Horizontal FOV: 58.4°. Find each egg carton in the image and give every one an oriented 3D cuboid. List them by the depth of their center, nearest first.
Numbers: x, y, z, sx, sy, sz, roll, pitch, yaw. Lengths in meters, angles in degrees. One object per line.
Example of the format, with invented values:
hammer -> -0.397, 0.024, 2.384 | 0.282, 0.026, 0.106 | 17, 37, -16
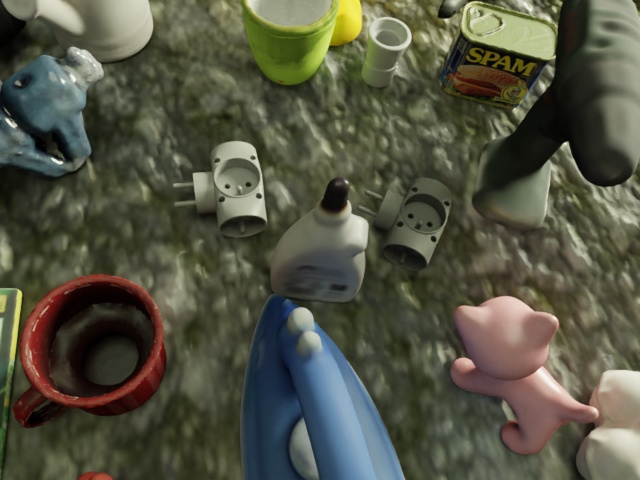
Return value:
egg carton -> 0.282, 0.173, 0.452 | 0.150, 0.069, 0.107 | 25, 64, 4

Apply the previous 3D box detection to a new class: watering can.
watering can -> -0.217, -0.260, 0.519 | 0.101, 0.194, 0.173 | 2, 64, -7

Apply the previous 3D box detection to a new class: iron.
iron -> 0.001, 0.134, 0.390 | 0.119, 0.141, 0.258 | -13, 67, -14

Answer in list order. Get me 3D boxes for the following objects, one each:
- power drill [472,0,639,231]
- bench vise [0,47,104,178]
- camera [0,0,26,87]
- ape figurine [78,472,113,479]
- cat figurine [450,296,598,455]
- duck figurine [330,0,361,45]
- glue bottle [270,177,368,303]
power drill -> 0.206, -0.096, 0.493 | 0.075, 0.208, 0.230 | 17, 63, 1
bench vise -> -0.279, -0.115, 0.425 | 0.121, 0.220, 0.208 | 35, 65, 10
camera -> -0.337, -0.187, 0.519 | 0.143, 0.101, 0.137 | 40, 66, 12
ape figurine -> -0.167, 0.189, 0.367 | 0.078, 0.092, 0.076 | -12, 67, -13
cat figurine -> 0.156, 0.096, 0.443 | 0.067, 0.118, 0.127 | -37, 74, -22
duck figurine -> 0.011, -0.272, 0.618 | 0.078, 0.086, 0.104 | -19, 68, -16
glue bottle -> 0.004, 0.002, 0.436 | 0.078, 0.173, 0.037 | 7, 64, -4
